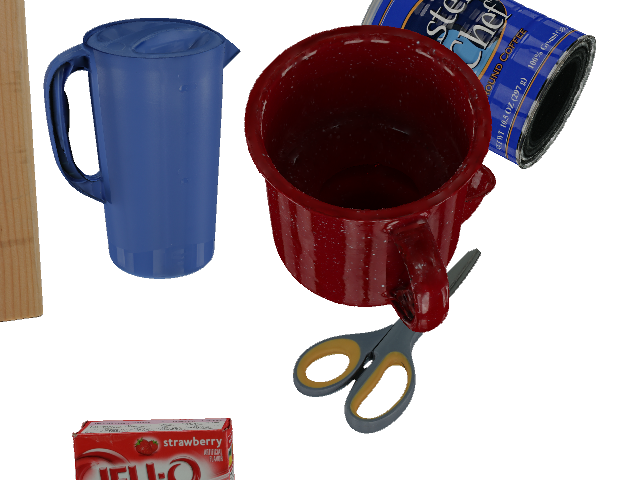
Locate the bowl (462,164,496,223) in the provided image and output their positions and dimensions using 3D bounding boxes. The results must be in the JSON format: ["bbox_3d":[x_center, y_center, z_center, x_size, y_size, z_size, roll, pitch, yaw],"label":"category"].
[{"bbox_3d":[0.088,-0.045,1.048,0.162,0.055,0.162,4,24,-2],"label":"bowl"}]

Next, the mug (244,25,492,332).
[{"bbox_3d":[0.023,-0.016,0.427,0.093,0.117,0.081,-20,-30,-10],"label":"mug"}]

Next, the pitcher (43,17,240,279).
[{"bbox_3d":[-0.169,-0.087,1.045,0.149,0.243,0.144,11,28,16],"label":"pitcher"}]

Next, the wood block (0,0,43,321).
[{"bbox_3d":[-0.220,-0.060,0.625,0.090,0.206,0.090,-7,26,-22],"label":"wood block"}]

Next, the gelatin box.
[{"bbox_3d":[-0.094,0.141,0.607,0.089,0.073,0.030,-2,6,3],"label":"gelatin box"}]

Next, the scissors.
[{"bbox_3d":[0.048,0.062,0.786,0.096,0.016,0.201,9,41,19],"label":"scissors"}]

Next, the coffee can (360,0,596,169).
[{"bbox_3d":[0.109,-0.128,0.765,0.140,0.103,0.102,31,12,21],"label":"coffee can"}]
